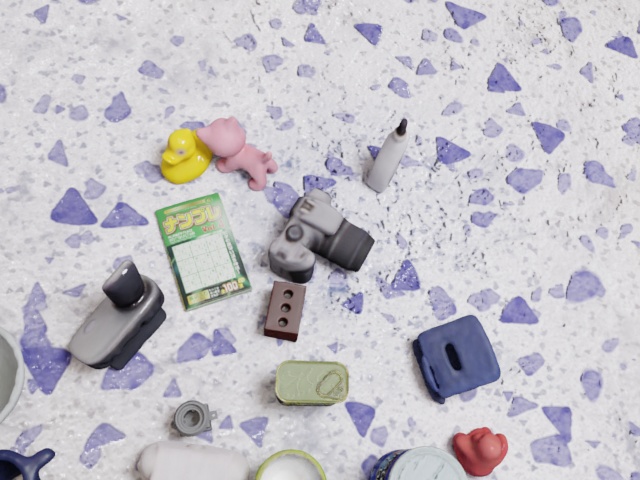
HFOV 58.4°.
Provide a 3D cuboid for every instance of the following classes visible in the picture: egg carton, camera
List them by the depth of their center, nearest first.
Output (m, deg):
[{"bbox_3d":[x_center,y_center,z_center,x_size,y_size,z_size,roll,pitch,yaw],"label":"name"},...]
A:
[{"bbox_3d":[-0.172,0.329,0.765,0.150,0.069,0.107,7,68,-3],"label":"egg carton"},{"bbox_3d":[0.008,0.003,0.894,0.136,0.101,0.143,29,69,5],"label":"camera"}]

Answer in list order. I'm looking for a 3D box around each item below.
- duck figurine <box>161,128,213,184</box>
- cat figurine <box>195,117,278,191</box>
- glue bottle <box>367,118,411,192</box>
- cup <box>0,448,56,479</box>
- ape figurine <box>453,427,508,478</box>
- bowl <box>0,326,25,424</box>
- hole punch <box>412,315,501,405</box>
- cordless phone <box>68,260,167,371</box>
[{"bbox_3d":[-0.220,-0.151,0.937,0.077,0.086,0.105,36,69,8],"label":"duck figurine"},{"bbox_3d":[-0.132,-0.151,0.929,0.127,0.118,0.067,26,68,4],"label":"cat figurine"},{"bbox_3d":[0.118,-0.146,0.925,0.037,0.173,0.078,29,69,6],"label":"glue bottle"},{"bbox_3d":[-0.386,0.309,0.735,0.118,0.095,0.091,-35,76,-17],"label":"cup"},{"bbox_3d":[0.231,0.295,0.810,0.078,0.092,0.076,21,68,2],"label":"ape figurine"},{"bbox_3d":[-0.478,0.196,0.780,0.167,0.075,0.167,2,69,-5],"label":"bowl"},{"bbox_3d":[0.201,0.178,0.853,0.101,0.091,0.108,-16,71,-12],"label":"hole punch"},{"bbox_3d":[-0.287,0.097,0.779,0.094,0.185,0.148,31,69,7],"label":"cordless phone"}]
